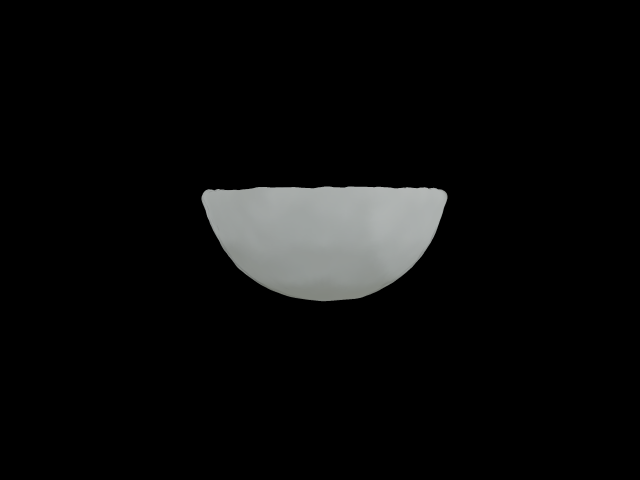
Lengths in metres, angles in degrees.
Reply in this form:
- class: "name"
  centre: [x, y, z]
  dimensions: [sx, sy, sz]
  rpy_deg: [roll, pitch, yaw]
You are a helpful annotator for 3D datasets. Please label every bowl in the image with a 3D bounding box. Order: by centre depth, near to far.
- class: "bowl"
  centre: [0.004, 0.001, 0.400]
  dimensions: [0.167, 0.075, 0.167]
  rpy_deg: [0, 3, 0]
